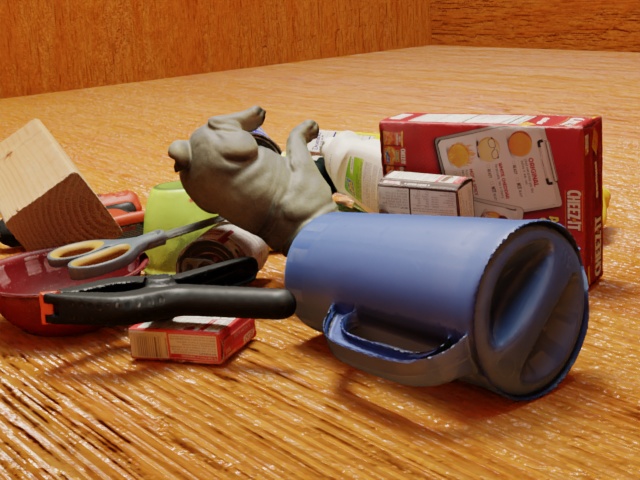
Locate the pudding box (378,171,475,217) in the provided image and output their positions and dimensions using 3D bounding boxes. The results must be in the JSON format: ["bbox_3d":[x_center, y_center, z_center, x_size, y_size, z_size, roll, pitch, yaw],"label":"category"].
[{"bbox_3d":[0.106,-0.008,1.045,0.090,0.113,0.039,7,28,30],"label":"pudding box"}]

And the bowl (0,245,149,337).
[{"bbox_3d":[-0.241,0.051,1.014,0.162,0.055,0.162,-3,16,1],"label":"bowl"}]

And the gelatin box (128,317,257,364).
[{"bbox_3d":[-0.109,0.081,0.923,0.089,0.030,0.073,1,14,20],"label":"gelatin box"}]

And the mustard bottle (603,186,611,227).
[{"bbox_3d":[0.260,-0.033,1.177,0.191,0.058,0.096,-15,54,-40],"label":"mustard bottle"}]

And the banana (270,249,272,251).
[{"bbox_3d":[0.004,-0.003,1.202,0.198,0.037,0.069,5,16,28],"label":"banana"}]

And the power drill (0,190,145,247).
[{"bbox_3d":[-0.281,-0.014,1.274,0.184,0.057,0.188,-15,19,-25],"label":"power drill"}]

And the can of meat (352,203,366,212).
[{"bbox_3d":[0.078,-0.079,1.385,0.057,0.084,0.102,-8,15,-17],"label":"can of meat"}]

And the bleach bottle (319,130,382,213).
[{"bbox_3d":[0.075,-0.078,1.266,0.068,0.103,0.251,-10,28,-29],"label":"bleach bottle"}]

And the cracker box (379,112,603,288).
[{"bbox_3d":[0.170,-0.042,1.064,0.214,0.164,0.072,5,19,32],"label":"cracker box"}]

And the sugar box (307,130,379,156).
[{"bbox_3d":[0.074,-0.110,1.499,0.177,0.048,0.093,5,-26,39],"label":"sugar box"}]

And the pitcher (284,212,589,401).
[{"bbox_3d":[0.075,0.044,0.850,0.149,0.145,0.243,23,-9,-39],"label":"pitcher"}]

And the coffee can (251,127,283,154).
[{"bbox_3d":[-0.109,-0.113,1.524,0.102,0.103,0.140,-6,15,-10],"label":"coffee can"}]

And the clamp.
[{"bbox_3d":[-0.133,0.046,0.925,0.210,0.036,0.164,-4,10,-7],"label":"clamp"}]

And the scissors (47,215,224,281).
[{"bbox_3d":[-0.180,0.000,1.037,0.096,0.016,0.201,5,19,31],"label":"scissors"}]

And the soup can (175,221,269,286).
[{"bbox_3d":[-0.097,0.019,1.080,0.068,0.068,0.102,0,14,14],"label":"soup can"}]

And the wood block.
[{"bbox_3d":[-0.300,-0.049,1.166,0.090,0.090,0.206,-37,32,-7],"label":"wood block"}]
